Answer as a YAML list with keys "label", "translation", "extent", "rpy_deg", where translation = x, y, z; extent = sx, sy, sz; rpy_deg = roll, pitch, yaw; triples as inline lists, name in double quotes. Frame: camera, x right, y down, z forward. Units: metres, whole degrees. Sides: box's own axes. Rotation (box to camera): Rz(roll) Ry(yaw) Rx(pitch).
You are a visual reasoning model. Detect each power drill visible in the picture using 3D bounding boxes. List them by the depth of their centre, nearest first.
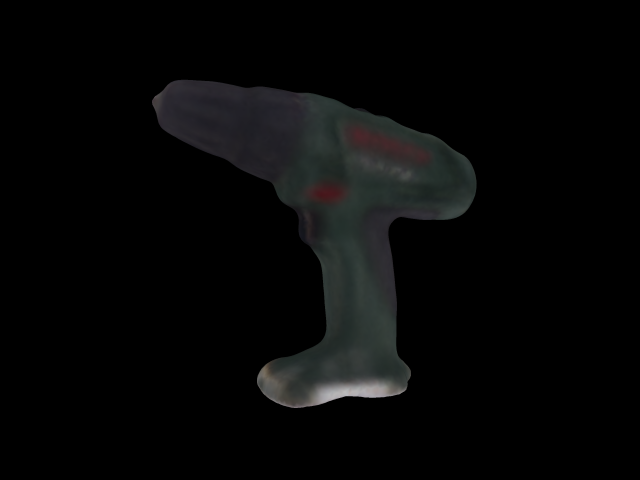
- label: "power drill"
  translation: [0.004, 0.001, 0.400]
  extent: [0.230, 0.208, 0.075]
  rpy_deg: [-1, 4, -23]
